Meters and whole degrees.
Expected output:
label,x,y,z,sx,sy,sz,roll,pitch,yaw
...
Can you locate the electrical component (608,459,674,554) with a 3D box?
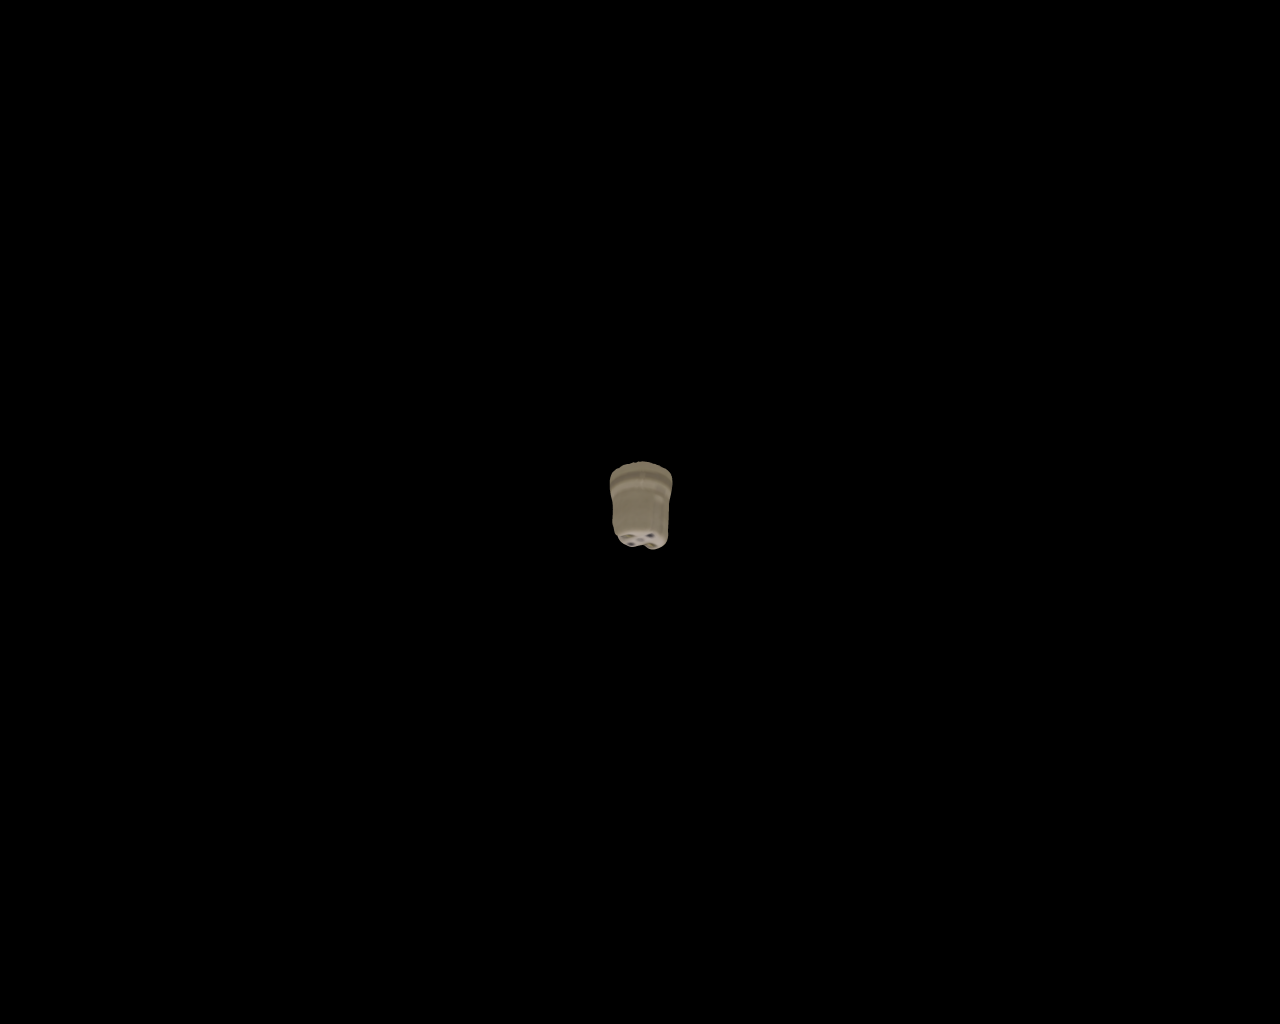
label,x,y,z,sx,sy,sz,roll,pitch,yaw
electrical component,0.001,-0.003,0.650,0.040,0.046,0.040,0,-28,0
